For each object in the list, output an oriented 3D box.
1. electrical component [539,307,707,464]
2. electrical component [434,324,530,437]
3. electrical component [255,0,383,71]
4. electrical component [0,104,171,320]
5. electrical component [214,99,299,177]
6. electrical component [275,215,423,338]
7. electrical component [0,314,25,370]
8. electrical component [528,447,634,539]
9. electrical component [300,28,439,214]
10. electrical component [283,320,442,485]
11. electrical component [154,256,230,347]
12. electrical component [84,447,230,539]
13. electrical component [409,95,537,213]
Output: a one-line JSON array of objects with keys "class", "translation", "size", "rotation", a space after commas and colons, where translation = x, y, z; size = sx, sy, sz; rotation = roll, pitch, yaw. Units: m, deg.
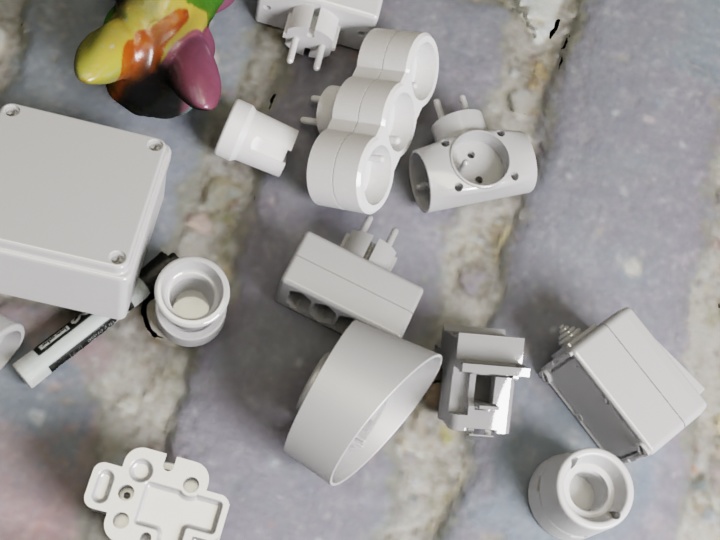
[{"class": "electrical component", "translation": [0.166, 0.069, 0.693], "size": [0.061, 0.061, 0.096], "rotation": [-34, 81, -18]}, {"class": "electrical component", "translation": [0.073, 0.069, 0.674], "size": [0.042, 0.081, 0.063], "rotation": [6, 93, -8]}, {"class": "electrical component", "translation": [-0.031, -0.173, 0.746], "size": [0.083, 0.047, 0.075], "rotation": [15, 70, -5]}, {"class": "electrical component", "translation": [-0.181, -0.036, 0.656], "size": [0.109, 0.056, 0.108], "rotation": [13, 53, -5]}, {"class": "electrical component", "translation": [-0.069, -0.086, 0.715], "size": [0.046, 0.040, 0.040], "rotation": [23, 69, -8]}, {"class": "electrical component", "translation": [0.000, 0.000, 0.694], "size": [0.083, 0.047, 0.075], "rotation": [27, 69, -1]}, {"class": "electrical component", "translation": [-0.241, 0.031, 0.645], "size": [0.065, 0.044, 0.044], "rotation": [37, 70, 8]}, {"class": "electrical component", "translation": [0.139, 0.139, 0.672], "size": [0.055, 0.047, 0.055], "rotation": [3, 71, -9]}, {"class": "electrical component", "translation": [-0.005, -0.104, 0.726], "size": [0.074, 0.052, 0.138], "rotation": [12, 64, 26]}, {"class": "electrical component", "translation": [0.000, 0.080, 0.642], "size": [0.064, 0.099, 0.099], "rotation": [28, 69, 7]}, {"class": "electrical component", "translation": [-0.104, 0.021, 0.664], "size": [0.045, 0.055, 0.045], "rotation": [3, 71, -9]}, {"class": "electrical component", "translation": [-0.117, 0.137, 0.623], "size": [0.078, 0.057, 0.058], "rotation": [17, 70, -4]}, {"class": "electrical component", "translation": [0.072, -0.084, 0.736], "size": [0.077, 0.044, 0.079], "rotation": [-12, 74, -13]}]
